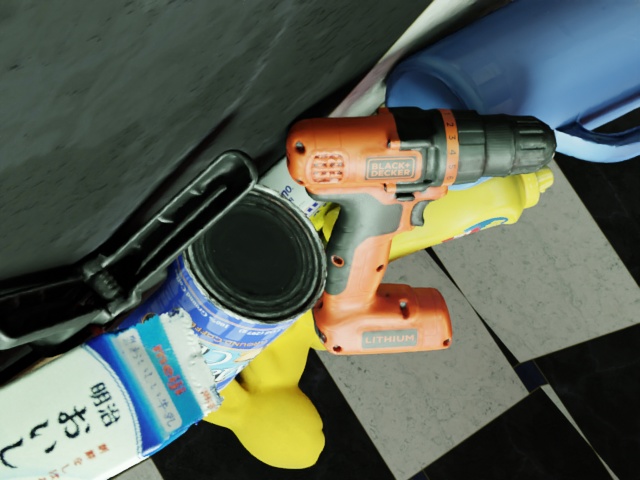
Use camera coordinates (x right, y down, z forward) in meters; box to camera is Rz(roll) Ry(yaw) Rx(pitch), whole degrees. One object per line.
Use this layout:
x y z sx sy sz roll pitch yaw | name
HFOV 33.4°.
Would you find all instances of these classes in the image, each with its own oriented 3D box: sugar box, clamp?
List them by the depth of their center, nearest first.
-0.115 0.021 0.611 0.164 0.036 0.210 -34 176 -17 | clamp
-0.020 -0.029 0.867 0.093 0.048 0.176 -41 177 6 | sugar box

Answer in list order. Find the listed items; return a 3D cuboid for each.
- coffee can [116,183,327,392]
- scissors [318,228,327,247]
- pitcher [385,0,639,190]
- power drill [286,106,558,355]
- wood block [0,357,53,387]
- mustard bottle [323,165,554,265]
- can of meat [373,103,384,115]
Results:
-0.072 0.038 0.726 0.102 0.103 0.141 -36 174 -40 | coffee can
-0.007 0.001 0.999 0.096 0.016 0.201 -54 -170 27 | scissors
0.177 -0.124 0.840 0.242 0.145 0.149 -29 -162 -32 | pitcher
0.066 -0.007 0.756 0.057 0.184 0.188 -100 -170 -55 | power drill
-0.174 0.124 0.776 0.205 0.091 0.090 -36 178 -38 | wood block
0.103 -0.026 0.867 0.191 0.058 0.096 -19 179 -15 | mustard bottle
0.105 -0.101 0.942 0.101 0.084 0.058 -36 175 -36 | can of meat
